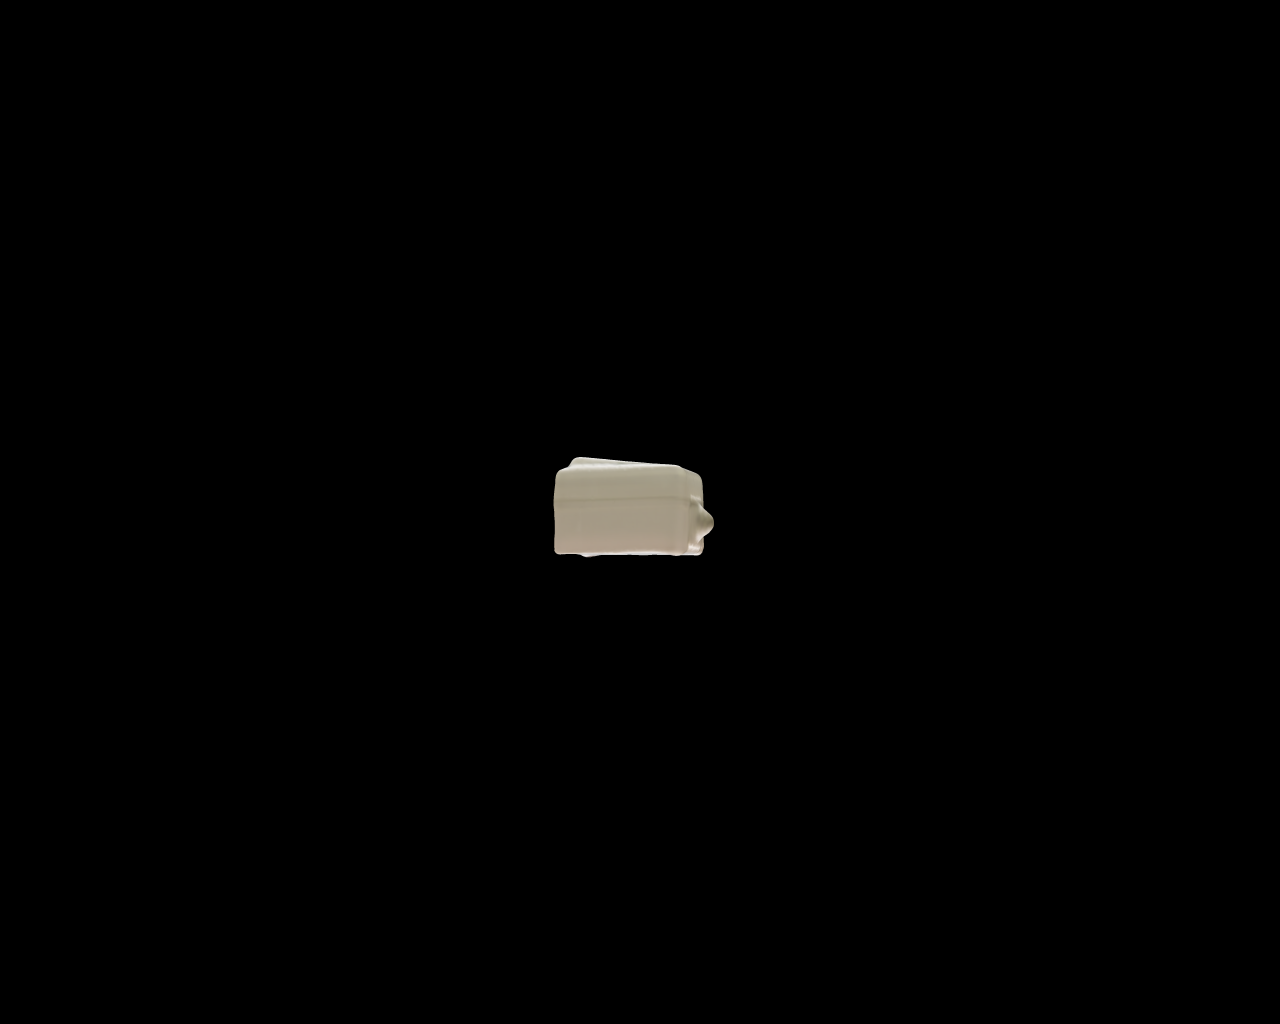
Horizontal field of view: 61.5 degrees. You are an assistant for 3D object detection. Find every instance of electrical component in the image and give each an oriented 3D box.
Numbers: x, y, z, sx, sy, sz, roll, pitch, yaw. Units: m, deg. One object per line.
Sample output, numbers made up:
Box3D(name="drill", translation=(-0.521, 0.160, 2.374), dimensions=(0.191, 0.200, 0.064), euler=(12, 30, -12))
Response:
Box3D(name="electrical component", translation=(0.001, -0.003, 0.650), dimensions=(0.096, 0.061, 0.062), euler=(-1, -4, 15))
